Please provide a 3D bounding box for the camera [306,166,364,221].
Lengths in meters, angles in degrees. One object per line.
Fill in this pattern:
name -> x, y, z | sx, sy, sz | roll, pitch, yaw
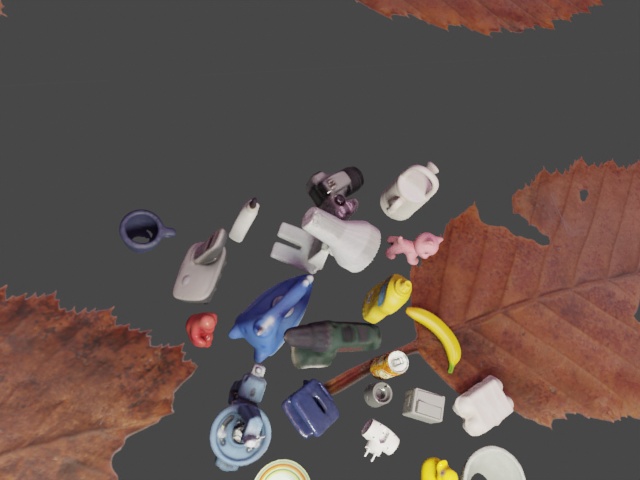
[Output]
camera -> 0.059, -0.128, 1.470 | 0.137, 0.100, 0.143 | -31, 82, -28

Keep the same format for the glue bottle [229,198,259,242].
glue bottle -> -0.167, -0.057, 1.316 | 0.037, 0.173, 0.078 | 29, 62, -7

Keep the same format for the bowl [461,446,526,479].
bowl -> 0.390, 0.568, 1.329 | 0.168, 0.074, 0.167 | 8, 67, -18

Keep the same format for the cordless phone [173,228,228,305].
cordless phone -> -0.249, 0.055, 1.233 | 0.094, 0.184, 0.147 | 18, 64, -12

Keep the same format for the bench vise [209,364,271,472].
bench vise -> -0.154, 0.345, 1.132 | 0.122, 0.219, 0.207 | 3, 68, -19

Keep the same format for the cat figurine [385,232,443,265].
cat figurine -> 0.248, 0.012, 1.475 | 0.128, 0.117, 0.067 | 13, 65, -15

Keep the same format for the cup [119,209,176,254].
cup -> -0.380, -0.008, 1.261 | 0.118, 0.094, 0.091 | 3, 68, -19

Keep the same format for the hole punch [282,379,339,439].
hole punch -> -0.015, 0.364, 1.250 | 0.101, 0.091, 0.108 | -33, 83, -28

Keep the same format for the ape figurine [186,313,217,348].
ape figurine -> -0.249, 0.186, 1.233 | 0.076, 0.092, 0.078 | 44, 61, 1

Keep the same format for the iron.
iron -> -0.080, 0.145, 1.285 | 0.118, 0.141, 0.259 | 43, 61, 0

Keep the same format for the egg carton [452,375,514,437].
egg carton -> 0.399, 0.406, 1.400 | 0.151, 0.069, 0.107 | -25, 80, -27

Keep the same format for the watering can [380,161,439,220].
watering can -> 0.242, -0.139, 1.491 | 0.101, 0.193, 0.173 | 25, 63, -9

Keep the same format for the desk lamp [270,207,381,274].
desk lamp -> 0.012, 0.005, 1.335 | 0.203, 0.213, 0.118 | 21, 63, -11

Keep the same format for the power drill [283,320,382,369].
power drill -> 0.008, 0.226, 1.247 | 0.230, 0.208, 0.075 | -1, 69, -21

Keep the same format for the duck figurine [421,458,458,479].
duck figurine -> 0.279, 0.544, 1.290 | 0.078, 0.086, 0.104 | -7, 72, -23
